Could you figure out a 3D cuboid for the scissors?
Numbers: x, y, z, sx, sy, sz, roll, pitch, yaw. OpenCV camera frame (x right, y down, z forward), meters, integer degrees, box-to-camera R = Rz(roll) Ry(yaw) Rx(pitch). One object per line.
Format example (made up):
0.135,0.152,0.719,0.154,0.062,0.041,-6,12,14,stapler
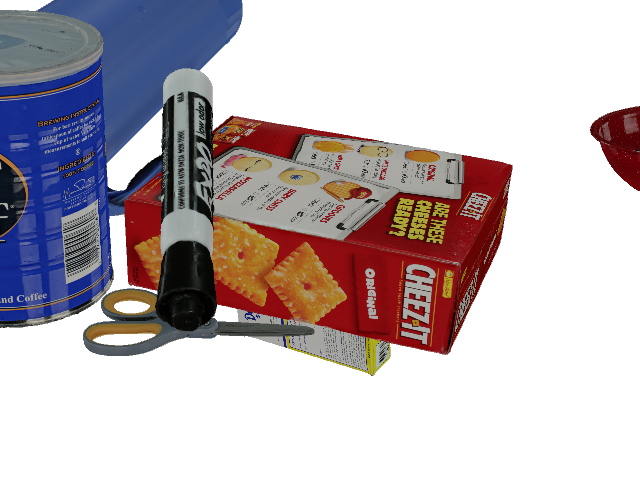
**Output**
-0.114,0.069,0.969,0.201,0.016,0.096,-7,34,-14,scissors

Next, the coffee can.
-0.164,-0.040,0.567,0.103,0.140,0.103,2,28,-1,coffee can

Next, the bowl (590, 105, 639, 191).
0.329,-0.079,0.974,0.162,0.055,0.162,-5,22,2,bowl

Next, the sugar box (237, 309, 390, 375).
-0.010,0.079,1.170,0.176,0.093,0.048,17,36,29,sugar box

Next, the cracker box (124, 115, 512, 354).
0.004,-0.010,0.704,0.214,0.072,0.164,12,28,16,cracker box

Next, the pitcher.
-0.165,-0.143,0.874,0.145,0.149,0.242,20,49,27,pitcher

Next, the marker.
-0.045,-0.017,0.364,0.020,0.020,0.121,0,44,-7,marker
